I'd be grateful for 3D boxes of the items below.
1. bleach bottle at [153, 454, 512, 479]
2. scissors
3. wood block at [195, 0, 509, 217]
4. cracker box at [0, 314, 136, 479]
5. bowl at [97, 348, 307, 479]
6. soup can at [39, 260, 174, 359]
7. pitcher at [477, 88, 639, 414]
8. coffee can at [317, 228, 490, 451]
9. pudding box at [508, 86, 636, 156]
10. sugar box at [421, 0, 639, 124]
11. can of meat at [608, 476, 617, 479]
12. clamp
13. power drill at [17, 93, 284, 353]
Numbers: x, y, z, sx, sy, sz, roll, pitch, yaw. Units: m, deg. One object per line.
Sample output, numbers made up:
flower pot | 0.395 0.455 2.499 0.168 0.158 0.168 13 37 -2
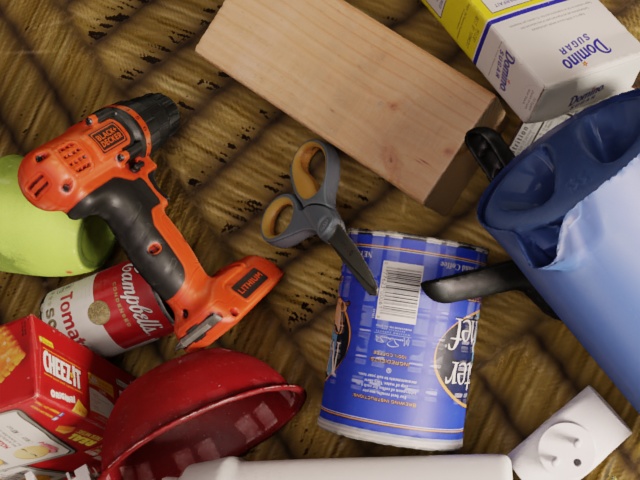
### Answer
bleach bottle | 0.006 0.185 0.738 0.251 0.102 0.068 -1 60 11
scissors | -0.005 0.001 0.759 0.096 0.016 0.202 -48 31 26
wood block | 0.025 -0.114 0.783 0.206 0.090 0.090 35 95 16
cracker box | -0.258 0.141 0.801 0.214 0.164 0.072 -19 60 14
bowl | -0.093 0.123 0.764 0.162 0.162 0.055 -32 68 11
soup can | -0.158 0.054 0.832 0.102 0.068 0.068 -21 80 14
pitcher | 0.221 0.030 0.663 0.149 0.145 0.242 -38 105 0
coffee can | 0.059 0.069 0.750 0.103 0.102 0.140 8 87 16
pudding box | 0.198 -0.068 0.757 0.114 0.039 0.090 29 93 18
sugar box | 0.133 -0.162 0.739 0.093 0.048 0.176 -20 62 -23
can of meat | 0.206 0.220 0.699 0.084 0.102 0.057 29 137 14
clamp | 0.150 -0.003 0.719 0.171 0.039 0.120 14 87 -26
power drill | -0.113 -0.019 0.795 0.187 0.184 0.057 48 123 -3
